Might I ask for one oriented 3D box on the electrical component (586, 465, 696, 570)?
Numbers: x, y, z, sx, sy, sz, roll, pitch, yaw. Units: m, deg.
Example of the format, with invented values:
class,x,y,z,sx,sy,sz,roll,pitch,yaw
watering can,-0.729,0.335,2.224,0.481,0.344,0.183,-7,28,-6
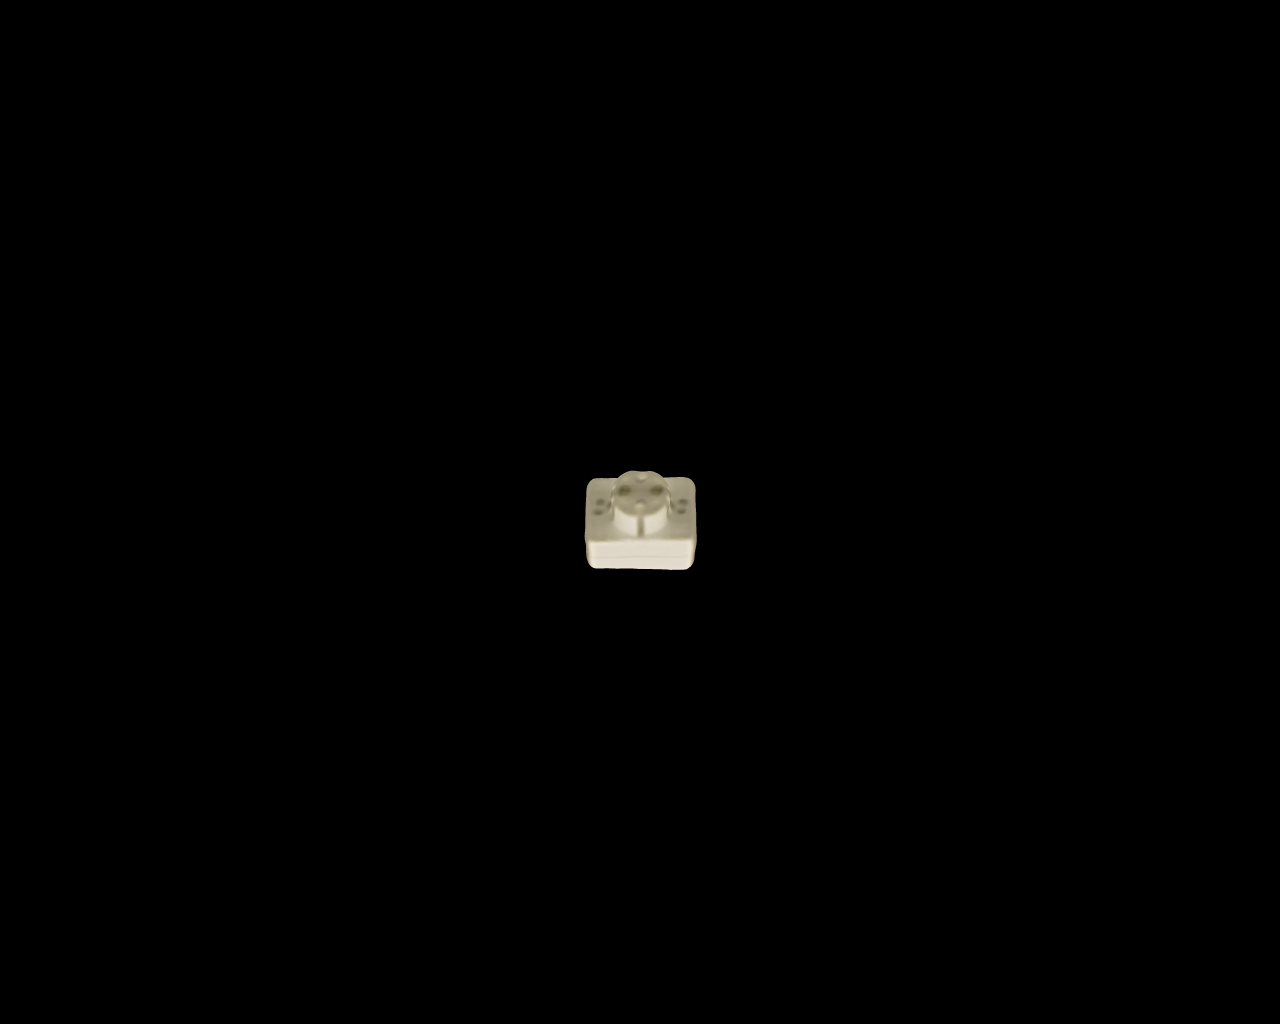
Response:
class,x,y,z,sx,sy,sz,roll,pitch,yaw
electrical component,0.001,-0.003,0.650,0.066,0.047,0.076,0,-32,0
